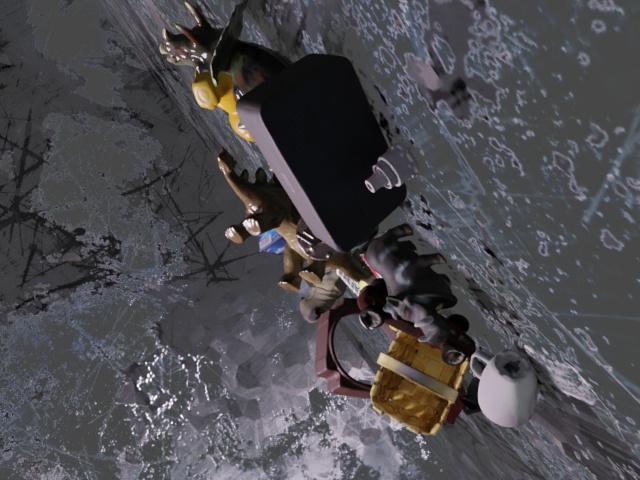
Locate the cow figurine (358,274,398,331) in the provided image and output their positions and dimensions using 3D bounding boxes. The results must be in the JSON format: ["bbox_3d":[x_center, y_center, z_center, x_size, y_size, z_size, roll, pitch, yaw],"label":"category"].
[{"bbox_3d":[0.155,0.112,0.975,0.168,0.098,0.068,31,137,41],"label":"cow figurine"}]

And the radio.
[{"bbox_3d":[0.011,-0.107,0.671,0.073,0.131,0.229,35,161,53],"label":"radio"}]

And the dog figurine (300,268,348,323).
[{"bbox_3d":[0.002,0.098,1.371,0.172,0.190,0.121,48,170,37],"label":"dog figurine"}]

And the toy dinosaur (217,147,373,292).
[{"bbox_3d":[-0.014,-0.012,0.953,0.105,0.198,0.470,-6,141,40],"label":"toy dinosaur"}]

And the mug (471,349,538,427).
[{"bbox_3d":[0.266,0.199,0.778,0.110,0.081,0.107,50,160,40],"label":"mug"}]

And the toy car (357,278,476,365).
[{"bbox_3d":[0.155,0.125,0.847,0.202,0.053,0.089,25,-147,5],"label":"toy car"}]

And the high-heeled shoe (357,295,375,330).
[{"bbox_3d":[0.105,0.146,1.325,0.145,0.086,0.249,40,159,-9],"label":"high-heeled shoe"}]

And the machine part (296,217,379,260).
[{"bbox_3d":[0.033,-0.018,0.854,0.079,0.079,0.243,51,-156,9],"label":"machine part"}]

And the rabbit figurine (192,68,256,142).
[{"bbox_3d":[-0.167,-0.267,1.028,0.173,0.122,0.163,58,174,-36],"label":"rabbit figurine"}]

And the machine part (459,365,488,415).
[{"bbox_3d":[0.290,0.266,0.944,0.138,0.084,0.039,75,-177,-48],"label":"machine part"}]

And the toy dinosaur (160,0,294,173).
[{"bbox_3d":[-0.060,-0.201,0.773,0.405,0.131,0.192,43,169,20],"label":"toy dinosaur"}]

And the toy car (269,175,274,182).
[{"bbox_3d":[-0.059,-0.102,1.202,0.103,0.109,0.162,33,-171,-25],"label":"toy car"}]

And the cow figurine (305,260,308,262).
[{"bbox_3d":[-0.002,-0.004,1.175,0.127,0.085,0.195,59,146,8],"label":"cow figurine"}]

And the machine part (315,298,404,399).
[{"bbox_3d":[0.096,0.234,1.161,0.087,0.201,0.201,124,153,-62],"label":"machine part"}]

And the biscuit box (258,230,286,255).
[{"bbox_3d":[-0.056,-0.032,1.121,0.203,0.063,0.059,-32,58,46],"label":"biscuit box"}]

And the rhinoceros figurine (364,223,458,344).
[{"bbox_3d":[0.135,0.064,0.793,0.190,0.112,0.073,57,173,33],"label":"rhinoceros figurine"}]
